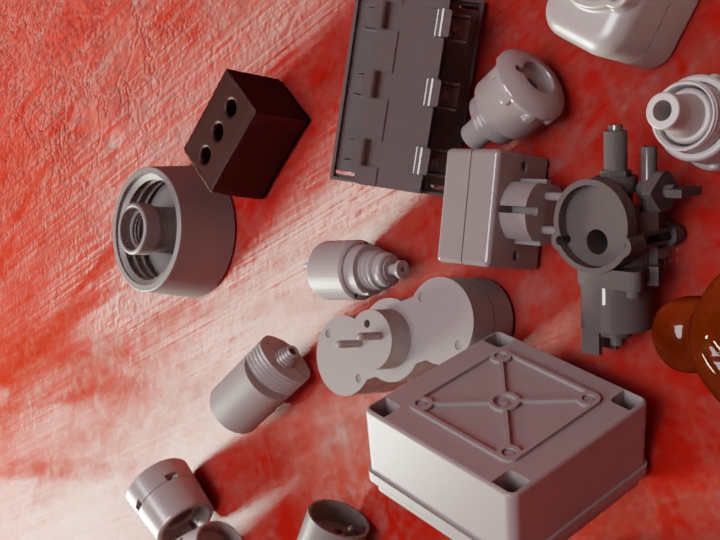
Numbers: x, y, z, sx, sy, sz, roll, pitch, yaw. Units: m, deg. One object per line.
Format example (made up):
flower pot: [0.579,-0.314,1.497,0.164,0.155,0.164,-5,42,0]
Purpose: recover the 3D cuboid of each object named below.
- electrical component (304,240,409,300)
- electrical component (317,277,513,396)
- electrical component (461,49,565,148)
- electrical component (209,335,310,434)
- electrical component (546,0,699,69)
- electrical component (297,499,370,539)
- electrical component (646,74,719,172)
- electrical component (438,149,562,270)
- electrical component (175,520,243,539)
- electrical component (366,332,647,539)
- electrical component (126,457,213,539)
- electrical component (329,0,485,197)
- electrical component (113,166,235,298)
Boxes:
electrical component: [0.000,0.000,0.706,0.078,0.040,0.040,-1,89,46]
electrical component: [0.019,0.043,0.661,0.138,0.074,0.052,-24,72,43]
electrical component: [0.083,-0.093,0.620,0.062,0.048,0.048,-42,60,45]
electrical component: [-0.070,0.079,0.775,0.081,0.043,0.043,-45,59,36]
electrical component: [0.140,-0.157,0.550,0.054,0.059,0.095,41,118,39]
electrical component: [-0.027,0.201,0.727,0.043,0.043,0.081,35,114,41]
electrical component: [0.163,-0.074,0.522,0.048,0.062,0.048,-1,88,46]
electrical component: [0.090,-0.033,0.608,0.077,0.047,0.065,7,93,46]
electrical component: [-0.120,0.244,0.822,0.077,0.044,0.079,-45,59,36]
electrical component: [0.077,0.092,0.569,0.109,0.109,0.056,25,130,44]
electrical component: [-0.149,0.184,0.848,0.047,0.055,0.055,46,121,33]
electrical component: [0.027,-0.109,0.655,0.079,0.063,0.121,9,98,5]
electrical component: [-0.156,-0.032,0.854,0.108,0.060,0.108,-1,88,46]
